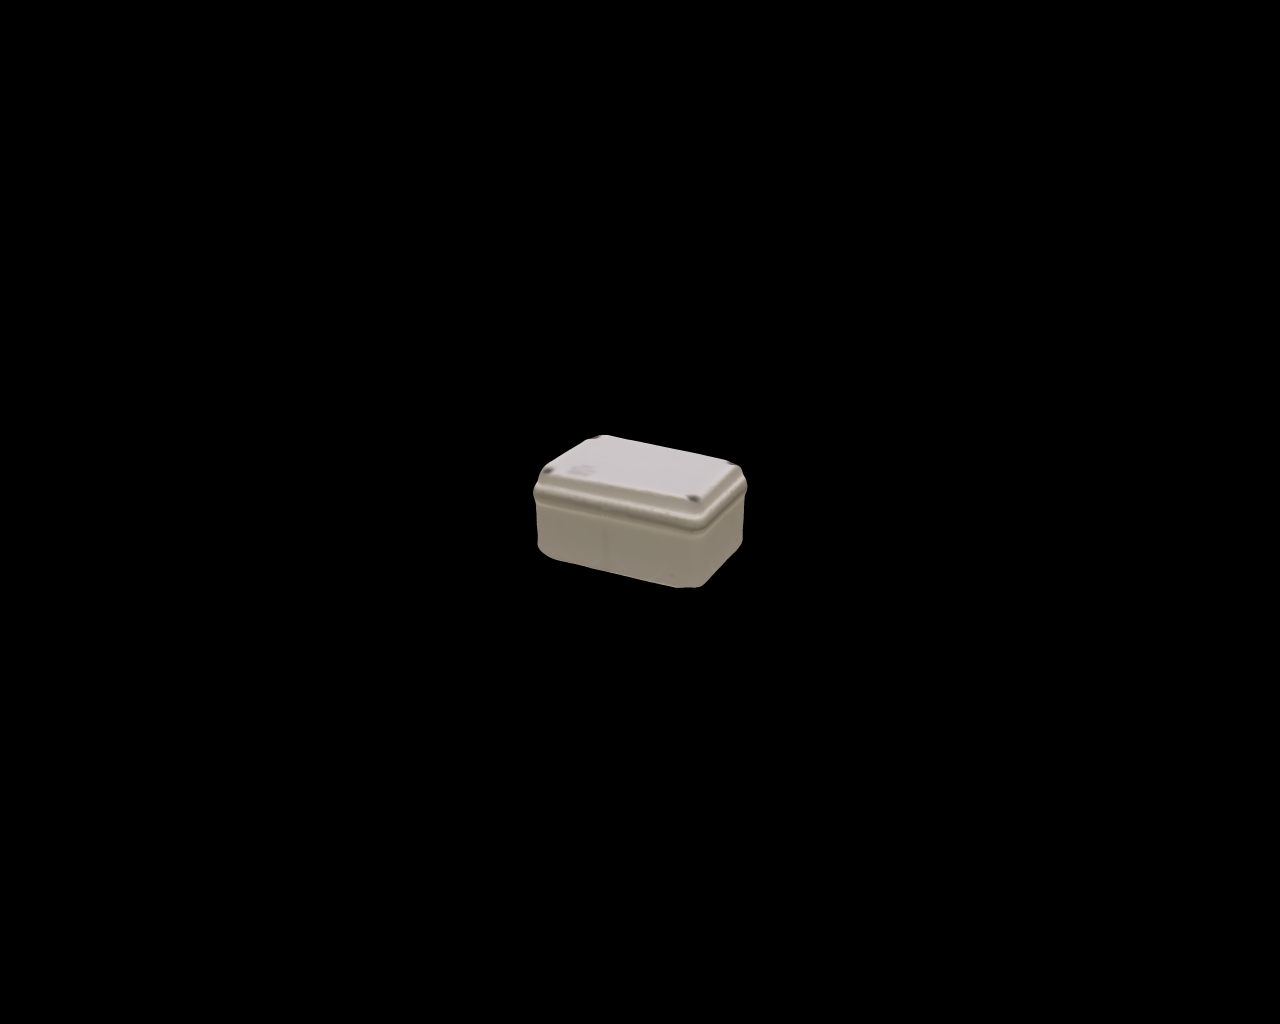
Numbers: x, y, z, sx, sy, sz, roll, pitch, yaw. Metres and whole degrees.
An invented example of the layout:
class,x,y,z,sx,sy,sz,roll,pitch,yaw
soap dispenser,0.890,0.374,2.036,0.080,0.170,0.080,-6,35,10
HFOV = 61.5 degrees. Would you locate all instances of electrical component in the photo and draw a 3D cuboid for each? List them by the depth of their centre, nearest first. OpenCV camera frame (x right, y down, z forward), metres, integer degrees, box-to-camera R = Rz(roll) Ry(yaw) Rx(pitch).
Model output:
class,x,y,z,sx,sy,sz,roll,pitch,yaw
electrical component,0.001,-0.003,0.650,0.113,0.057,0.078,12,28,25
